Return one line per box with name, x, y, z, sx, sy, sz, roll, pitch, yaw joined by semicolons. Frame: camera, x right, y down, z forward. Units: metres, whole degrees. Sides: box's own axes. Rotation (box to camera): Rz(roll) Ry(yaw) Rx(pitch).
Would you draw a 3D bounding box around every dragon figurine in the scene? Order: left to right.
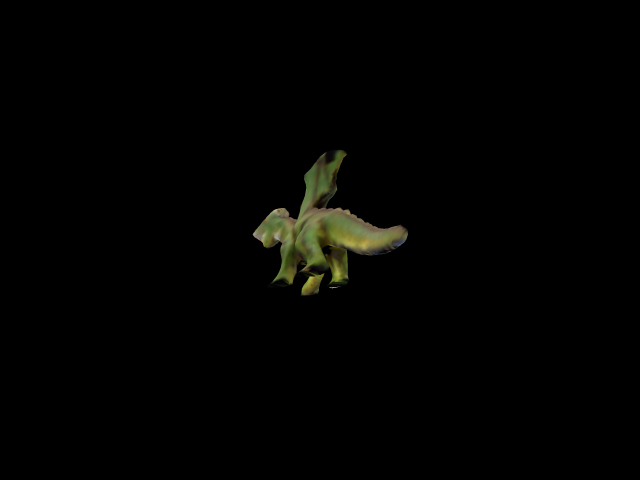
dragon figurine;0.003;-0.043;0.850;0.121;0.247;0.405;16;-27;-33
